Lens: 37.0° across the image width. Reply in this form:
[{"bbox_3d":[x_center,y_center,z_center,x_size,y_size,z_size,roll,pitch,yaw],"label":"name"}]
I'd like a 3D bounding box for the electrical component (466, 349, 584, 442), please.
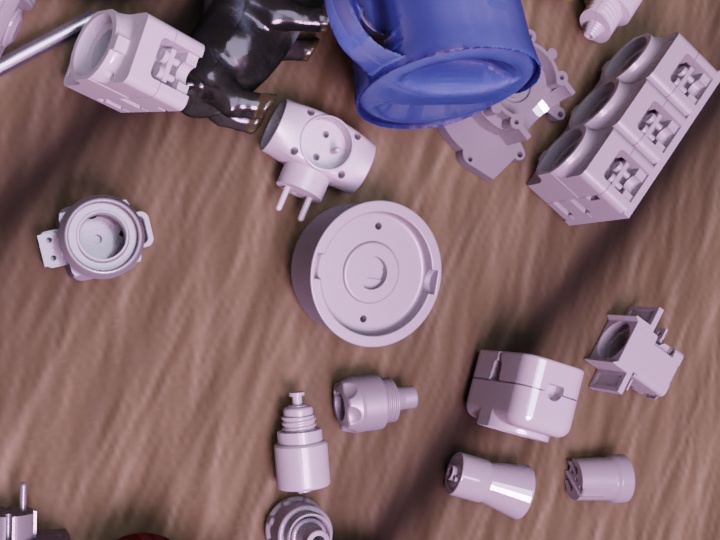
[{"bbox_3d":[0.126,0.098,0.838,0.054,0.095,0.059,18,82,-19],"label":"electrical component"}]

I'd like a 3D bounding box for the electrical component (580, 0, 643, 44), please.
[{"bbox_3d":[0.213,-0.228,0.908,0.043,0.043,0.081,37,77,-15],"label":"electrical component"}]

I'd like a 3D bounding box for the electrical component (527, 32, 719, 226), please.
[{"bbox_3d":[0.212,-0.116,0.880,0.062,0.089,0.150,40,76,-15],"label":"electrical component"}]

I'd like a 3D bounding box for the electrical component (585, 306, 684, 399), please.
[{"bbox_3d":[0.234,0.073,0.908,0.064,0.042,0.081,34,78,-18],"label":"electrical component"}]

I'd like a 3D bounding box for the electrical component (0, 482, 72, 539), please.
[{"bbox_3d":[-0.238,0.182,0.727,0.083,0.047,0.075,1,88,-20],"label":"electrical component"}]

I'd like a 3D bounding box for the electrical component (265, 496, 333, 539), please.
[{"bbox_3d":[-0.040,0.194,0.792,0.048,0.062,0.048,1,88,-20],"label":"electrical component"}]

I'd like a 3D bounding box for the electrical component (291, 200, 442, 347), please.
[{"bbox_3d":[0.000,0.000,0.811,0.108,0.060,0.108,-3,98,-26],"label":"electrical component"}]

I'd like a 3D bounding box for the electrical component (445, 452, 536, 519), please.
[{"bbox_3d":[0.101,0.169,0.857,0.065,0.044,0.044,18,82,-14],"label":"electrical component"}]

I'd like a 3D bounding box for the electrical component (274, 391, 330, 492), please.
[{"bbox_3d":[-0.044,0.130,0.804,0.040,0.040,0.078,-4,90,-20],"label":"electrical component"}]

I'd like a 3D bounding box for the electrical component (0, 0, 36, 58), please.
[{"bbox_3d":[-0.262,-0.180,0.713,0.080,0.080,0.051,25,85,-18],"label":"electrical component"}]

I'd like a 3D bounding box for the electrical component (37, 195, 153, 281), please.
[{"bbox_3d":[-0.182,-0.022,0.749,0.078,0.057,0.058,-14,93,-20],"label":"electrical component"}]

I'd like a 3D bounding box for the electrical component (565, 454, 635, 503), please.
[{"bbox_3d":[0.199,0.173,0.894,0.046,0.040,0.040,2,88,-15],"label":"electrical component"}]

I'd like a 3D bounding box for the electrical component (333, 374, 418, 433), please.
[{"bbox_3d":[0.013,0.101,0.825,0.062,0.043,0.043,-5,90,-21],"label":"electrical component"}]

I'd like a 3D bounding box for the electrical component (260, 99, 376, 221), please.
[{"bbox_3d":[-0.038,-0.077,0.810,0.077,0.044,0.079,25,81,-18],"label":"electrical component"}]

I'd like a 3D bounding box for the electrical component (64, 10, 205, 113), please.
[{"bbox_3d":[-0.159,-0.142,0.736,0.056,0.089,0.050,24,80,-41],"label":"electrical component"}]
